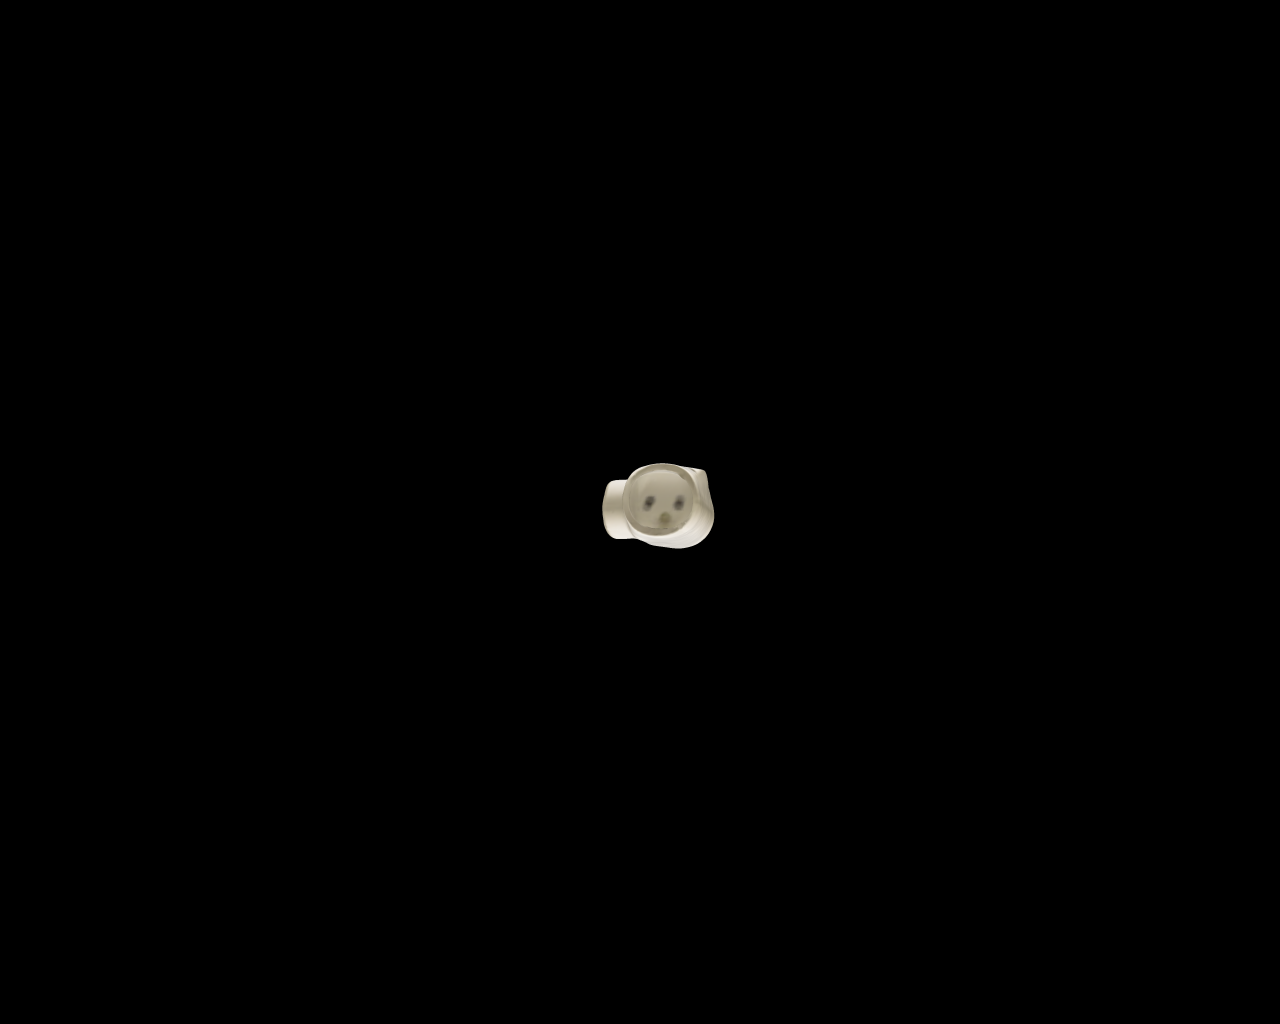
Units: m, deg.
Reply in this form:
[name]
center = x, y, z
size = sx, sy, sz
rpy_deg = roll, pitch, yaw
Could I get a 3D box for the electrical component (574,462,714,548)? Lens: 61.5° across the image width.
[electrical component]
center = 0.001, -0.003, 0.650
size = 0.079, 0.043, 0.077
rpy_deg = -1, -7, 11
